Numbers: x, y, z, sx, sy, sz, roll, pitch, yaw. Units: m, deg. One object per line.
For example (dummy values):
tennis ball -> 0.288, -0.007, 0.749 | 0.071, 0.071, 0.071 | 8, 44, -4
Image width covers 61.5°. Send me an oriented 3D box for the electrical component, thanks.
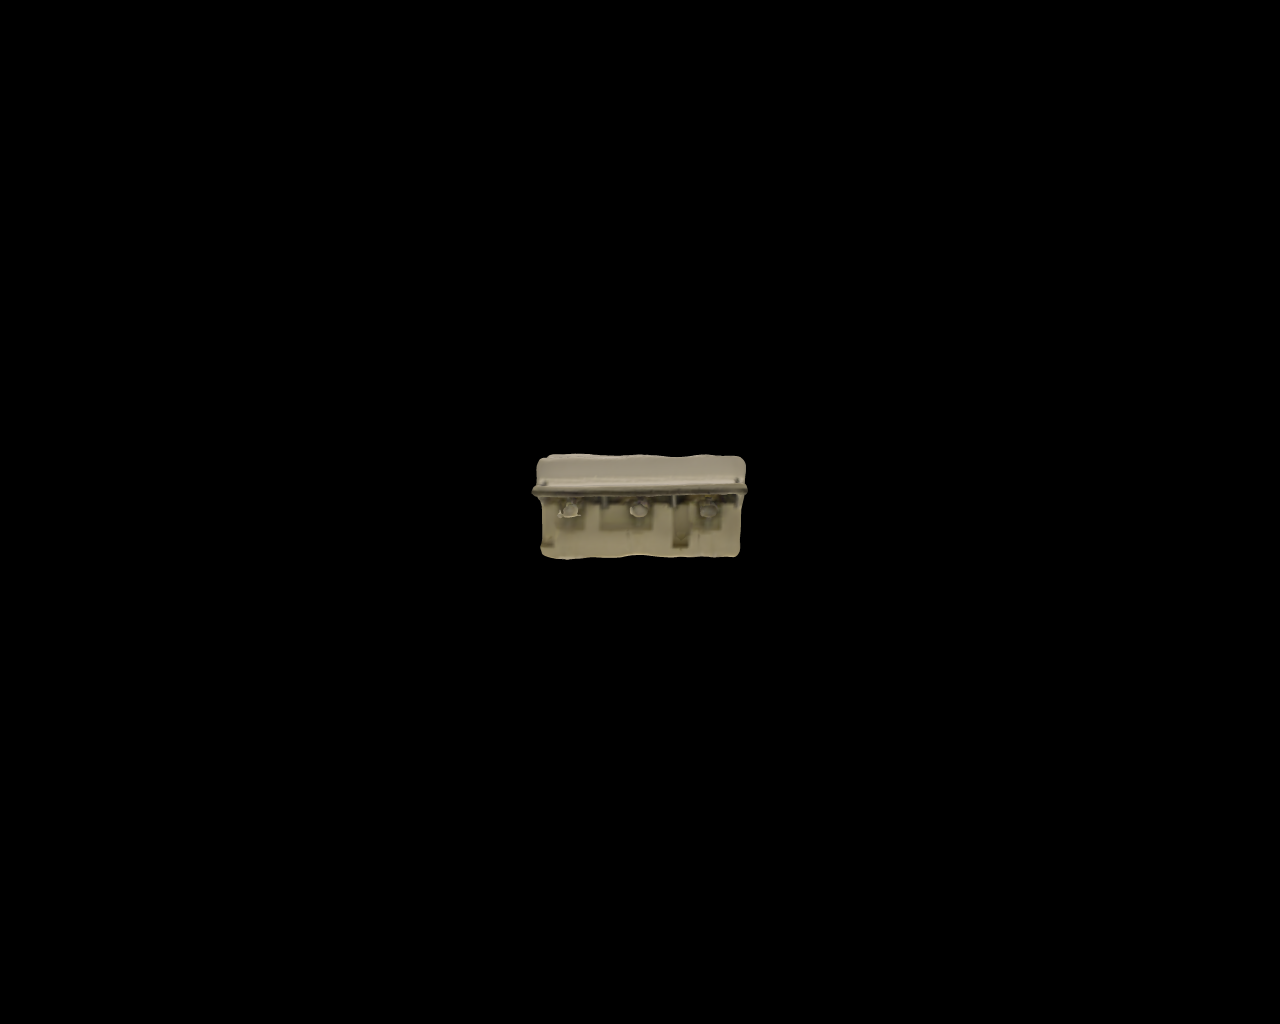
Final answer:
electrical component -> 0.001, -0.003, 0.650 | 0.121, 0.063, 0.079 | 0, 4, 2
